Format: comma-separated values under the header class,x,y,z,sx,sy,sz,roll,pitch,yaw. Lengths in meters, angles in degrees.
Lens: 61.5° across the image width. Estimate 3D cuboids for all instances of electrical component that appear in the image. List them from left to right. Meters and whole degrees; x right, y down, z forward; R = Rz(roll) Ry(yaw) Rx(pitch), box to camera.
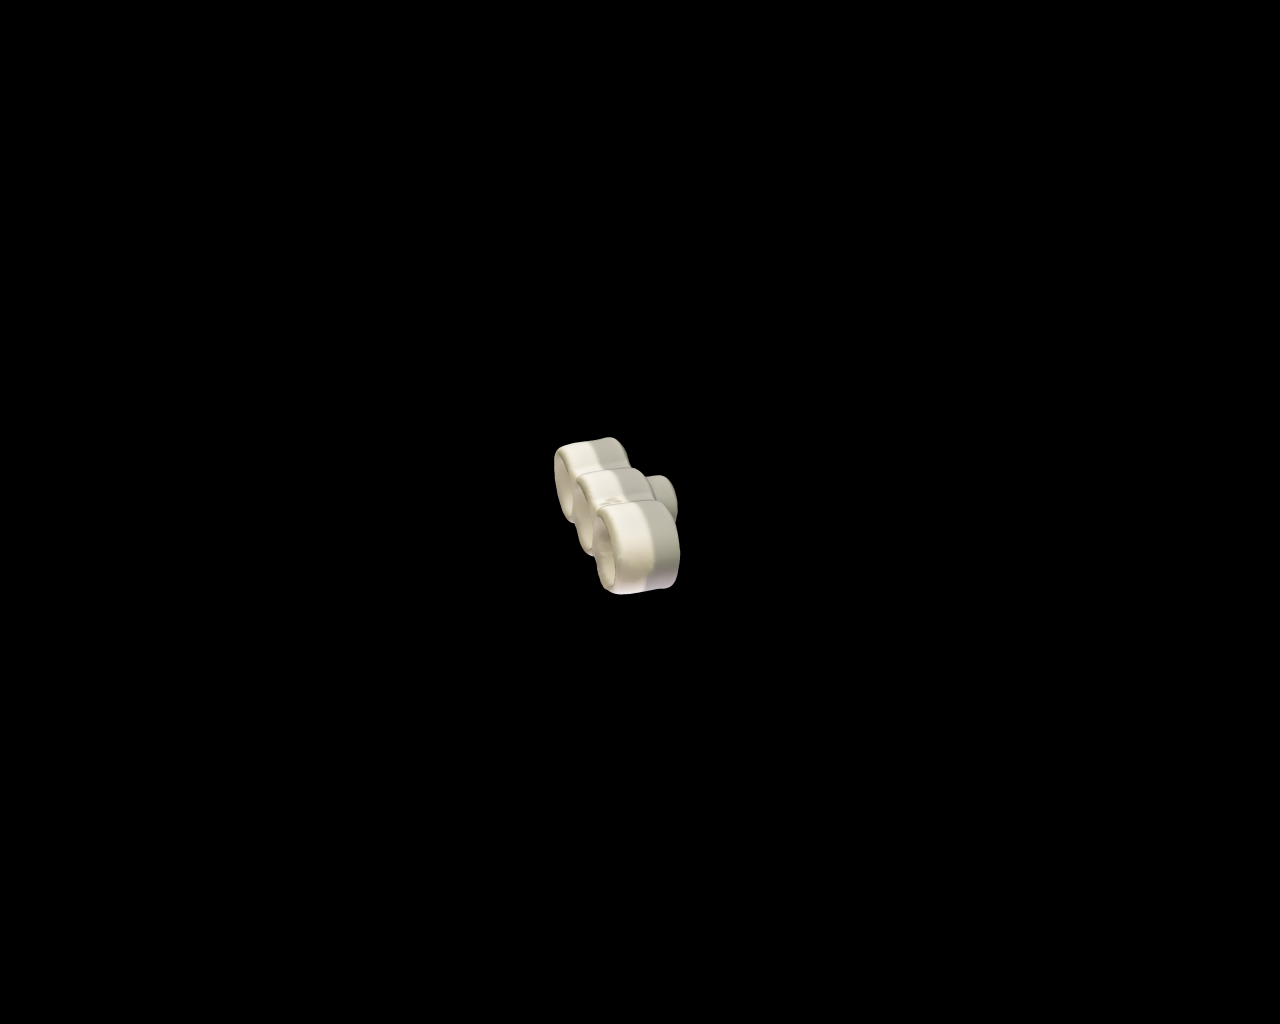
class,x,y,z,sx,sy,sz,roll,pitch,yaw
electrical component,0.001,-0.003,0.650,0.074,0.052,0.138,-9,30,-16
